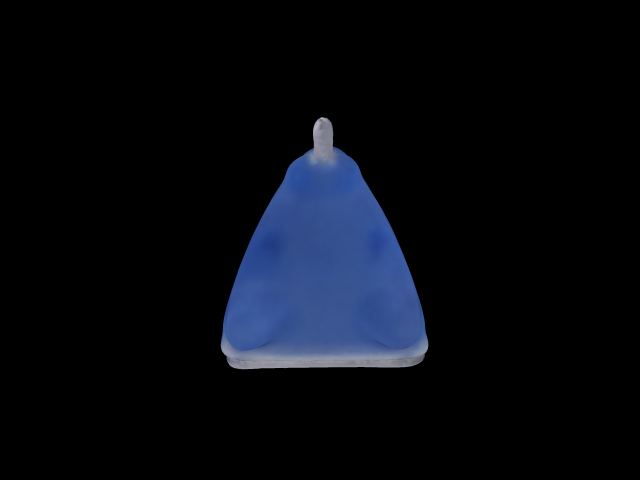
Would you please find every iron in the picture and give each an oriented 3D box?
[{"bbox_3d":[0.004,0.001,0.400,0.118,0.141,0.258,0,4,0],"label":"iron"}]
